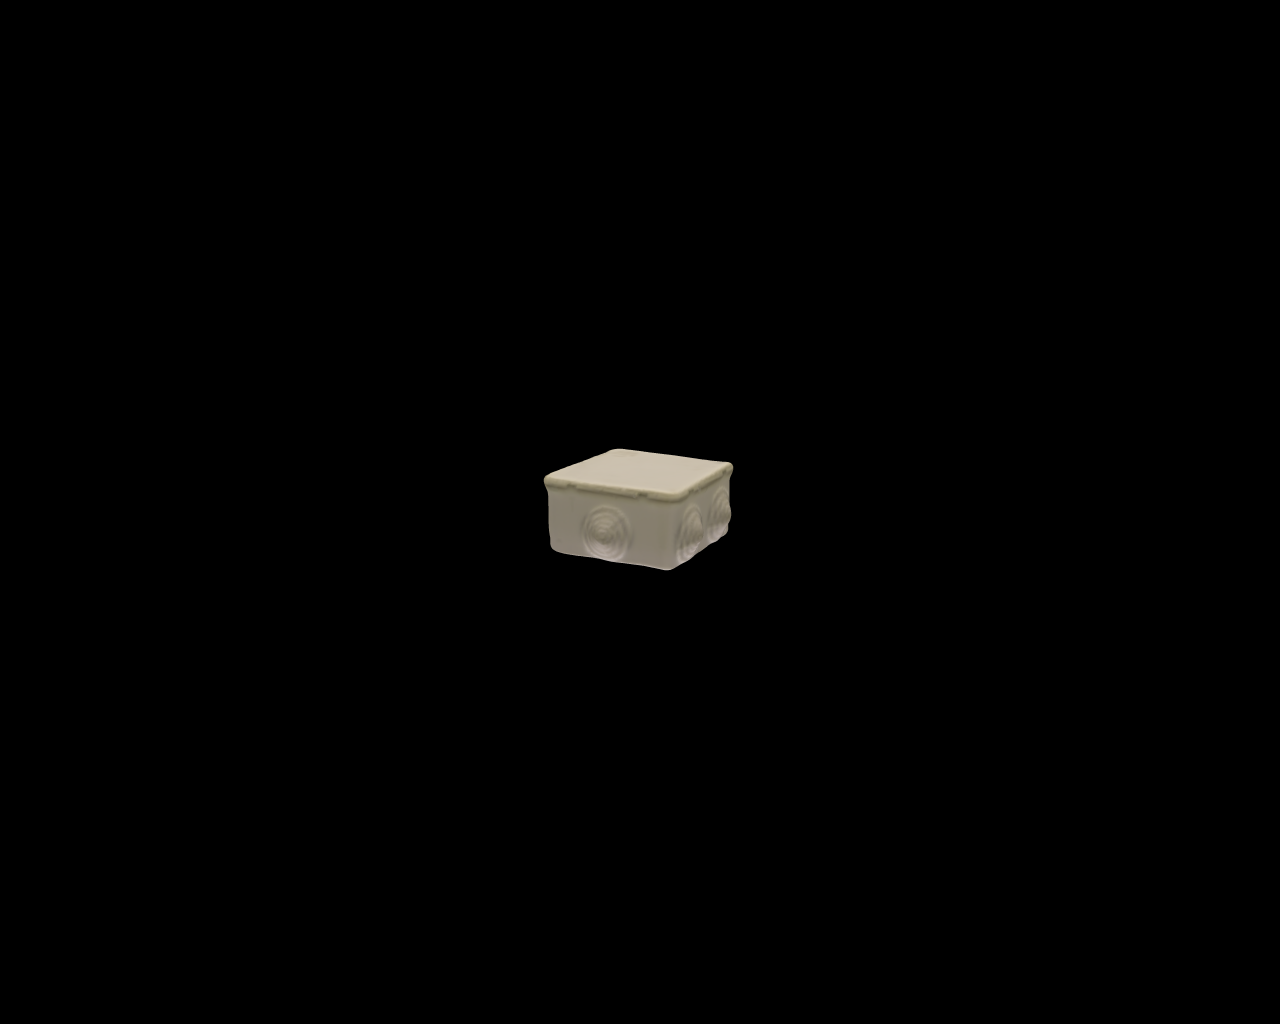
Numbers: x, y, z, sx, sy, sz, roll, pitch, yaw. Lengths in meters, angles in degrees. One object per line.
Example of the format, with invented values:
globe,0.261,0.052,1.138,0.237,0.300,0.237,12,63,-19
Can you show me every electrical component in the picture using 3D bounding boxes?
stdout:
electrical component,0.001,-0.003,0.650,0.100,0.048,0.100,8,18,27
